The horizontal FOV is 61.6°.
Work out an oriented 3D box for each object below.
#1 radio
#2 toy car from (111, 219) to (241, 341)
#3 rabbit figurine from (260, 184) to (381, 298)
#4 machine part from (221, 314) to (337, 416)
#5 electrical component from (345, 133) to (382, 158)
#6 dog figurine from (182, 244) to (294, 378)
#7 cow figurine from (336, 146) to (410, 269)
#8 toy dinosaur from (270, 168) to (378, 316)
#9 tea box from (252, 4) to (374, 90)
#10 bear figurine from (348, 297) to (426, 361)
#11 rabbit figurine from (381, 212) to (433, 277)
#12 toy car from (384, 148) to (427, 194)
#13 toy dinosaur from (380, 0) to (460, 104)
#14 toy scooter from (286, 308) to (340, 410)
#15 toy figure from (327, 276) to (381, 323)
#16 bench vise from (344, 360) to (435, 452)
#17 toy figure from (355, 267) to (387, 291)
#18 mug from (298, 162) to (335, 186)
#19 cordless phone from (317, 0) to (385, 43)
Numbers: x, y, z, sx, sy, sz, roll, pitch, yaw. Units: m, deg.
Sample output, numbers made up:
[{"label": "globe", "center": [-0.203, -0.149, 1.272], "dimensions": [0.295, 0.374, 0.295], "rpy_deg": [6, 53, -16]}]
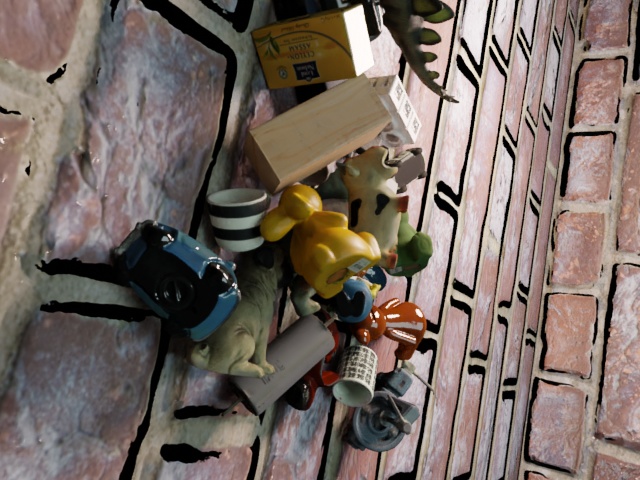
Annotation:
[{"label": "radio", "center": [0.004, -0.333, 0.939], "dimensions": [0.131, 0.073, 0.229], "rpy_deg": [-43, 126, -43]}, {"label": "toy car", "center": [-0.178, 0.044, 0.690], "dimensions": [0.109, 0.161, 0.103], "rpy_deg": [-48, -174, 11]}, {"label": "rabbit figurine", "center": [-0.018, -0.013, 0.799], "dimensions": [0.162, 0.122, 0.173], "rpy_deg": [17, 40, -53]}, {"label": "machine part", "center": [-0.060, 0.196, 0.860], "dimensions": [0.243, 0.079, 0.079], "rpy_deg": [-36, 125, -26]}, {"label": "electrical component", "center": [0.090, -0.192, 1.105], "dimensions": [0.078, 0.045, 0.102], "rpy_deg": [25, 68, -24]}, {"label": "dog figurine", "center": [-0.113, 0.088, 0.762], "dimensions": [0.172, 0.121, 0.190], "rpy_deg": [46, 55, -79]}, {"label": "cow figurine", "center": [0.080, -0.056, 0.875], "dimensions": [0.085, 0.127, 0.194], "rpy_deg": [-28, 127, -86]}, {"label": "toy dinosaur", "center": [-0.009, 0.000, 0.929], "dimensions": [0.405, 0.131, 0.192], "rpy_deg": [-32, 102, -40]}, {"label": "tea box", "center": [-0.012, -0.296, 0.833], "dimensions": [0.068, 0.170, 0.098], "rpy_deg": [-46, 128, -45]}, {"label": "bear figurine", "center": [0.130, 0.192, 1.162], "dimensions": [0.196, 0.120, 0.132], "rpy_deg": [-2, 141, -30]}, {"label": "rabbit figurine", "center": [0.184, -0.013, 1.190], "dimensions": [0.159, 0.121, 0.170], "rpy_deg": [39, 36, -63]}, {"label": "toy car", "center": [0.193, -0.161, 1.244], "dimensions": [0.202, 0.056, 0.073], "rpy_deg": [-35, 116, -49]}, {"label": "toy dinosaur", "center": [0.148, -0.457, 1.022], "dimensions": [0.105, 0.199, 0.470], "rpy_deg": [-57, 134, -30]}, {"label": "toy scooter", "center": [-0.001, 0.220, 0.992], "dimensions": [0.135, 0.075, 0.183], "rpy_deg": [23, 76, -57]}, {"label": "toy figure", "center": [0.060, 0.116, 1.011], "dimensions": [0.089, 0.082, 0.180], "rpy_deg": [-65, 175, 6]}, {"label": "bench vise", "center": [0.152, 0.348, 1.112], "dimensions": [0.224, 0.240, 0.129], "rpy_deg": [-38, 90, -15]}, {"label": "toy figure", "center": [0.086, 0.061, 1.112], "dimensions": [0.058, 0.064, 0.154], "rpy_deg": [-44, 135, 8]}, {"label": "mug", "center": [-0.013, -0.166, 0.935], "dimensions": [0.109, 0.081, 0.107], "rpy_deg": [64, 35, -30]}, {"label": "cordless phone", "center": [0.068, -0.416, 0.906], "dimensions": [0.184, 0.089, 0.146], "rpy_deg": [-61, 138, -48]}]
